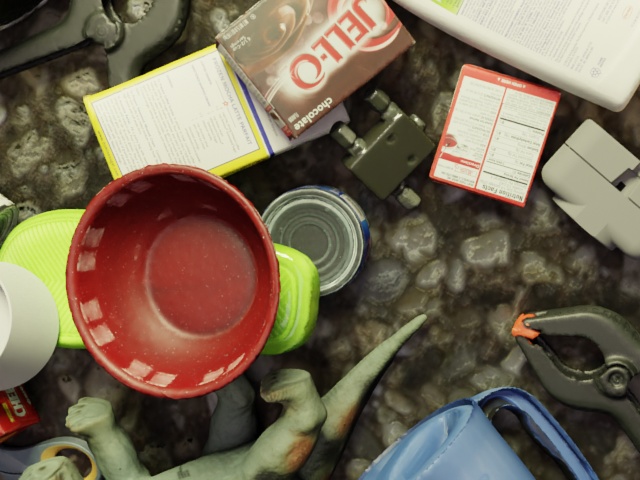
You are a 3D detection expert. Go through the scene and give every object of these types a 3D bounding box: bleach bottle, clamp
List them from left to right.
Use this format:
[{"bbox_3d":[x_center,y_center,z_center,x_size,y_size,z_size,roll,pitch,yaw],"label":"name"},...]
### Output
[{"bbox_3d":[-0.156,-0.149,0.822,0.164,0.036,0.210,42,102,2],"label":"clamp"},{"bbox_3d":[0.121,-0.188,0.751,0.251,0.068,0.103,29,102,8],"label":"bleach bottle"},{"bbox_3d":[0.227,0.091,0.776,0.171,0.039,0.120,34,100,5],"label":"clamp"}]

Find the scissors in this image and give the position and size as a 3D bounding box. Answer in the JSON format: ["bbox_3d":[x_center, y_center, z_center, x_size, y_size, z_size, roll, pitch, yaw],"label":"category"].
[{"bbox_3d":[-0.261,0.168,0.893,0.202,0.016,0.096,43,103,3],"label":"scissors"}]

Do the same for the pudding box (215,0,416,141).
[{"bbox_3d":[-0.004,-0.138,0.751,0.113,0.039,0.090,-39,95,-4],"label":"pudding box"}]

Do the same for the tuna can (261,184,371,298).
[{"bbox_3d":[-0.005,0.001,0.813,0.086,0.033,0.086,1,96,11],"label":"tuna can"}]

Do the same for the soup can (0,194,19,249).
[{"bbox_3d":[-0.301,-0.028,0.850,0.102,0.068,0.068,34,102,5],"label":"soup can"}]

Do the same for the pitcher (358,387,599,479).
[{"bbox_3d":[0.144,0.236,0.775,0.149,0.144,0.243,-41,92,25],"label":"pitcher"}]

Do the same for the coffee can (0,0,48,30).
[{"bbox_3d":[-0.265,-0.240,0.798,0.103,0.102,0.140,-40,89,13],"label":"coffee can"}]

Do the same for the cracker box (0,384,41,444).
[{"bbox_3d":[-0.360,0.129,0.868,0.214,0.072,0.164,-30,84,11],"label":"cracker box"}]

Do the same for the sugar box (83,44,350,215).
[{"bbox_3d":[-0.076,-0.094,0.790,0.176,0.048,0.093,-22,92,-5],"label":"sugar box"}]

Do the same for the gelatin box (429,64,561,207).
[{"bbox_3d":[0.127,-0.076,0.780,0.073,0.030,0.089,18,102,8],"label":"gelatin box"}]

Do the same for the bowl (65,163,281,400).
[{"bbox_3d":[-0.095,0.027,0.749,0.162,0.055,0.162,1,93,18],"label":"bowl"}]
